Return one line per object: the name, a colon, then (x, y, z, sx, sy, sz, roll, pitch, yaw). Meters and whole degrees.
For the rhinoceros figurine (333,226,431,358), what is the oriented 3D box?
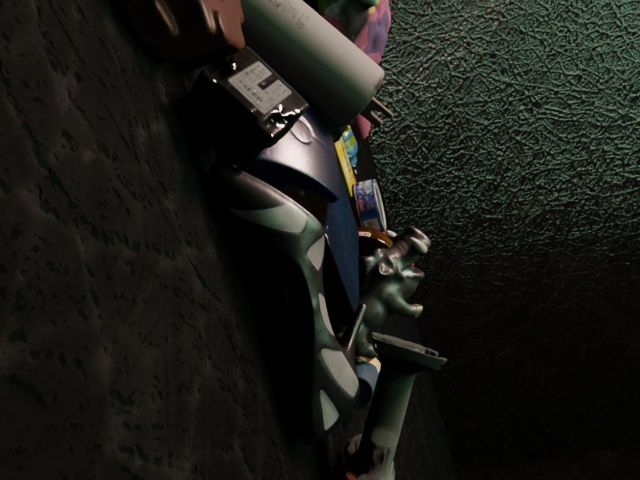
rhinoceros figurine: (0.079, 0.066, 0.721, 0.112, 0.190, 0.073, 47, -10, -29)

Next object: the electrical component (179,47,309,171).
electrical component: (-0.051, -0.115, 0.443, 0.075, 0.048, 0.119, 45, 40, -4)

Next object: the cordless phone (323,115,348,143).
cordless phone: (-0.048, -0.205, 0.682, 0.184, 0.089, 0.146, 59, 8, 11)

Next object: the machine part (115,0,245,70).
machine part: (-0.111, -0.219, 0.408, 0.179, 0.056, 0.179, -16, 91, -80)

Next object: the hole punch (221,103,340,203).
hole punch: (-0.040, -0.091, 0.528, 0.115, 0.092, 0.142, 53, 29, -55)

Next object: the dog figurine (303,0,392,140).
dog figurine: (0.032, -0.251, 0.729, 0.191, 0.109, 0.219, -2, 99, -75)

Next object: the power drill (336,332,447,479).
power drill: (0.063, 0.200, 0.524, 0.232, 0.086, 0.207, 31, 69, -83)

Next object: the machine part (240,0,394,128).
machine part: (-0.021, -0.195, 0.546, 0.243, 0.079, 0.079, 36, 27, -18)

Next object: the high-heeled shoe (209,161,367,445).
high-heeled shoe: (-0.040, 0.062, 0.460, 0.248, 0.086, 0.145, 46, 60, -29)

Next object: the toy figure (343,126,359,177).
toy figure: (0.017, -0.196, 0.959, 0.089, 0.082, 0.180, -107, 172, -60)

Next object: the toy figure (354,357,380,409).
toy figure: (0.060, 0.190, 0.750, 0.154, 0.058, 0.064, -13, 127, -81)

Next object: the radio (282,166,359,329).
radio: (-0.001, -0.002, 0.643, 0.230, 0.073, 0.131, -82, 156, -59)

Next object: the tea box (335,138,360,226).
tea box: (0.018, -0.091, 0.852, 0.098, 0.068, 0.169, -83, 158, -58)

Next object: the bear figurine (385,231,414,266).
bear figurine: (0.089, 0.014, 0.946, 0.196, 0.132, 0.120, -78, 178, -58)
